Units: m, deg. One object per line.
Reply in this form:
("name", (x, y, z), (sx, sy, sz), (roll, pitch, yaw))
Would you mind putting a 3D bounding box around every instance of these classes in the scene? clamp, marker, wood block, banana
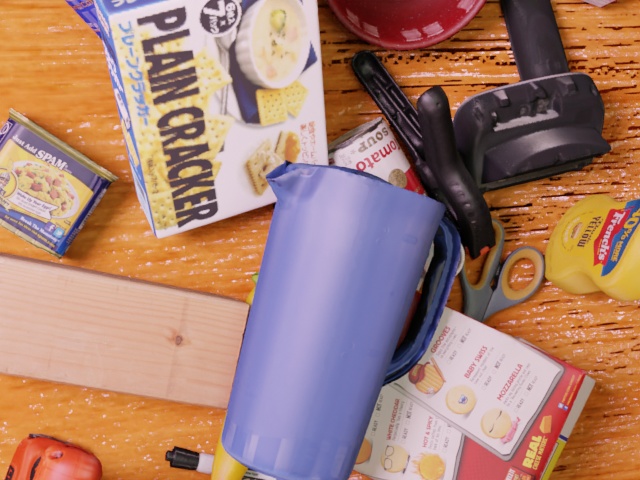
("clamp", (0.099, -0.073, 0.940), (0.036, 0.165, 0.210), (-33, 124, -4))
("marker", (-0.078, 0.202, 0.943), (0.121, 0.020, 0.020), (15, 88, -16))
("wood block", (-0.174, 0.074, 0.873), (0.206, 0.090, 0.091), (12, 88, -16))
("banana", (-0.063, 0.121, 0.922), (0.037, 0.069, 0.198), (11, 95, 26))

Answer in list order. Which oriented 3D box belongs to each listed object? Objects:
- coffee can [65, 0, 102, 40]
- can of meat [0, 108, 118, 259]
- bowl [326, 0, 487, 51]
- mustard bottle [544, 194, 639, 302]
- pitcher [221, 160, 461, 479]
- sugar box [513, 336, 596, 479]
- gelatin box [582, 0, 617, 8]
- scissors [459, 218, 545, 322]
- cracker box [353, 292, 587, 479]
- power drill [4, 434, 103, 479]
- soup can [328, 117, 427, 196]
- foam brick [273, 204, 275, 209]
("coffee can", (-0.182, -0.241, 0.829), (0.102, 0.103, 0.140), (-48, 121, -9))
("can of meat", (-0.230, -0.044, 0.868), (0.102, 0.057, 0.084), (34, 85, -14))
("bowl", (0.073, -0.250, 0.930), (0.162, 0.055, 0.162), (-3, 114, -8))
("mustard bottle", (0.273, 0.007, 0.943), (0.058, 0.192, 0.096), (34, 83, -15))
("pitcher", (0.013, 0.066, 0.849), (0.149, 0.145, 0.243), (16, 91, 13))
("sugar box", (0.177, 0.187, 1.001), (0.093, 0.048, 0.176), (30, 81, -14))
("gelatin box", (0.240, -0.267, 0.998), (0.089, 0.030, 0.073), (13, 80, -21))
("scissors", (0.156, 0.081, 1.005), (0.096, 0.016, 0.202), (10, 90, -16))
("cracker box", (0.100, 0.143, 0.937), (0.213, 0.072, 0.164), (25, 84, 3))
("power drill", (-0.221, 0.233, 0.816), (0.057, 0.188, 0.184), (23, 85, -17))
("soup can", (0.051, -0.049, 0.942), (0.068, 0.069, 0.102), (-32, 100, -12))
("foam brick", (-0.006, 0.001, 0.936), (0.053, 0.051, 0.078), (-12, 96, -15))
